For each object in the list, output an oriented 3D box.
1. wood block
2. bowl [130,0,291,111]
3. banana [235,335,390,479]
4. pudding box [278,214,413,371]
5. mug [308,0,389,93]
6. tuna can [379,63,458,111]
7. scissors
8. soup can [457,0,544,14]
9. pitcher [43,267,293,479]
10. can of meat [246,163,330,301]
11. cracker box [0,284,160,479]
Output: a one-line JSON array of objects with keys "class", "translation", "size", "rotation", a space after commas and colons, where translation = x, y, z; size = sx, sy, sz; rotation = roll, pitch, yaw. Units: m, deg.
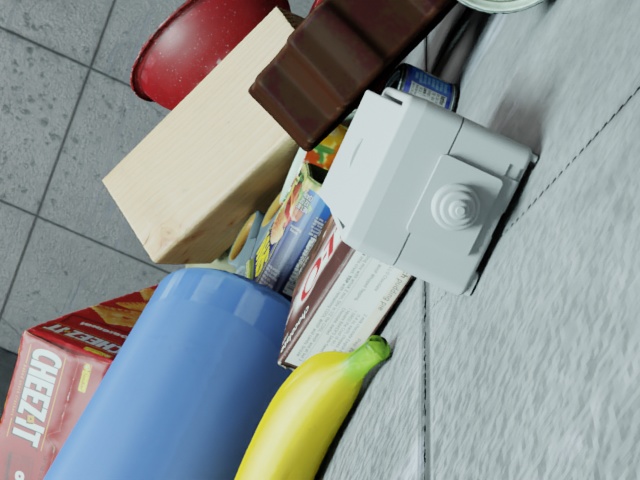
[{"class": "wood block", "translation": [-0.063, -0.078, 0.862], "size": [0.206, 0.091, 0.090], "rotation": [-42, -18, 20]}, {"class": "bowl", "translation": [-0.078, -0.153, 0.900], "size": [0.162, 0.055, 0.162], "rotation": [-35, -13, -10]}, {"class": "banana", "translation": [-0.026, 0.131, 0.498], "size": [0.070, 0.037, 0.198], "rotation": [159, 134, -80]}, {"class": "pudding box", "translation": [0.022, 0.006, 0.544], "size": [0.090, 0.039, 0.114], "rotation": [-77, 13, -57]}, {"class": "mug", "translation": [0.026, -0.179, 0.939], "size": [0.117, 0.081, 0.093], "rotation": [-79, 15, -62]}, {"class": "tuna can", "translation": [0.044, -0.056, 0.608], "size": [0.086, 0.033, 0.086], "rotation": [-157, 91, -83]}, {"class": "scissors", "translation": [-0.042, 0.012, 0.775], "size": [0.096, 0.016, 0.201], "rotation": [-49, 15, 15]}, {"class": "soup can", "translation": [0.082, -0.152, 0.497], "size": [0.102, 0.068, 0.069], "rotation": [-79, 15, -60]}, {"class": "pitcher", "translation": [-0.086, 0.146, 0.594], "size": [0.149, 0.145, 0.242], "rotation": [-32, 29, 56]}, {"class": "can of meat", "translation": [-0.005, 0.001, 0.693], "size": [0.084, 0.057, 0.102], "rotation": [-62, 8, 11]}, {"class": "cracker box", "translation": [-0.148, 0.128, 0.746], "size": [0.213, 0.072, 0.164], "rotation": [-19, -54, -75]}]
